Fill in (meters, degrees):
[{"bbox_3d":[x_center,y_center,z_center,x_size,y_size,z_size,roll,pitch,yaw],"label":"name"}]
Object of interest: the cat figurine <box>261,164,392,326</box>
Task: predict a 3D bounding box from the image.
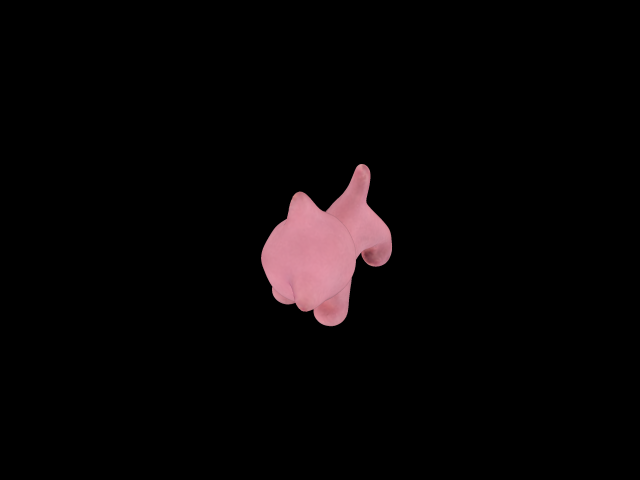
[{"bbox_3d":[0.004,0.001,0.400,0.067,0.118,0.128,26,60,17],"label":"cat figurine"}]
